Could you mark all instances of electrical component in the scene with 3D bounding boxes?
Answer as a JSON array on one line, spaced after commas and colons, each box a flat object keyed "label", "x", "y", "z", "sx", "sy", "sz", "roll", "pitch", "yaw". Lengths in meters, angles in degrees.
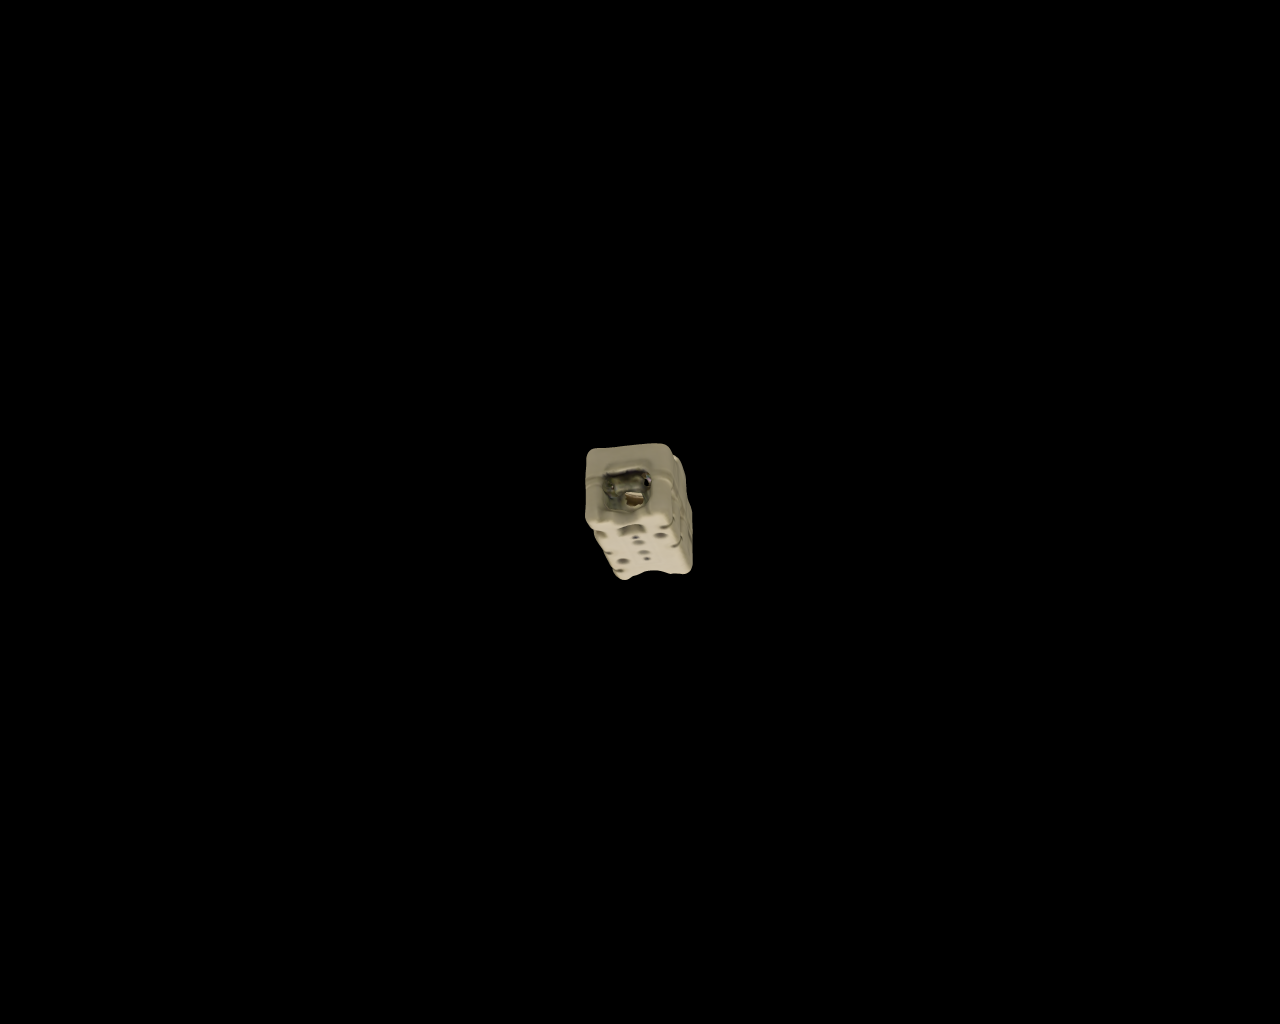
[{"label": "electrical component", "x": 0.001, "y": -0.003, "z": 0.650, "sx": 0.050, "sy": 0.056, "sz": 0.089, "roll": -5, "pitch": -28, "yaw": 10}]
